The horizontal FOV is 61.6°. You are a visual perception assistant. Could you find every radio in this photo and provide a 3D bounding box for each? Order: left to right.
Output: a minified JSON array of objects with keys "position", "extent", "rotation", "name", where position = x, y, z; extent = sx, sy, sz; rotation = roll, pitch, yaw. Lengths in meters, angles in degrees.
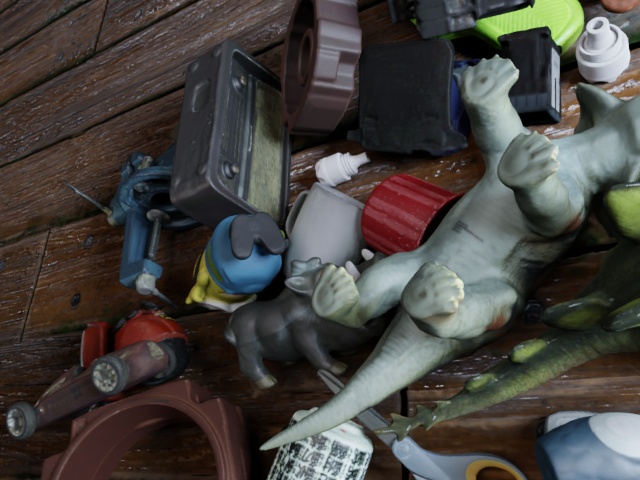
[{"position":[-0.102,-0.121,0.657],"extent":[0.073,0.131,0.229],"rotation":[-20,56,32],"name":"radio"}]

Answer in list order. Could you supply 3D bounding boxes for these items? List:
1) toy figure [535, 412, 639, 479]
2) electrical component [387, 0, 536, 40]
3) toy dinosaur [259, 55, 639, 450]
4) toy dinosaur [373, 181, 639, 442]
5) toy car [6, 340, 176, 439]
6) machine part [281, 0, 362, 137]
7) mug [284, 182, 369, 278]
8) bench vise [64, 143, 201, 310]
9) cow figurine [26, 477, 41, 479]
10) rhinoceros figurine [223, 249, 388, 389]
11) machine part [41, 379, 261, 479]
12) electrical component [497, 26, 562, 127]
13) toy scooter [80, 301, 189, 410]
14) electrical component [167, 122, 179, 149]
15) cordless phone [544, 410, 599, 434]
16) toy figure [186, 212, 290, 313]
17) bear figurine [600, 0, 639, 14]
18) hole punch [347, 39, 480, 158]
[{"position":[0.220,0.134,0.338],"extent":[0.155,0.057,0.064],"rotation":[-11,53,2],"name":"toy figure"},{"position":[0.131,-0.254,0.520],"extent":[0.134,0.058,0.115],"rotation":[-7,45,18],"name":"electrical component"},{"position":[0.129,0.015,0.414],"extent":[0.404,0.192,0.131],"rotation":[-49,42,13],"name":"toy dinosaur"},{"position":[0.243,0.014,0.324],"extent":[0.471,0.198,0.105],"rotation":[-43,45,22],"name":"toy dinosaur"},{"position":[-0.247,0.156,0.574],"extent":[0.202,0.089,0.053],"rotation":[-27,82,22],"name":"toy car"},{"position":[-0.002,-0.210,0.628],"extent":[0.179,0.056,0.179],"rotation":[-175,90,-74],"name":"machine part"},{"position":[-0.001,-0.002,0.573],"extent":[0.110,0.080,0.107],"rotation":[31,99,36],"name":"mug"},{"position":[-0.230,-0.029,0.713],"extent":[0.224,0.128,0.241],"rotation":[-20,52,24],"name":"bench vise"},{"position":[-0.268,0.331,0.582],"extent":[0.068,0.098,0.167],"rotation":[-44,57,4],"name":"cow figurine"},{"position":[-0.005,0.071,0.516],"extent":[0.190,0.073,0.112],"rotation":[-25,90,28],"name":"rhinoceros figurine"},{"position":[-0.162,0.252,0.518],"extent":[0.201,0.087,0.201],"rotation":[-21,55,4],"name":"machine part"},{"position":[0.194,-0.127,0.500],"extent":[0.048,0.075,0.119],"rotation":[0,88,34],"name":"electrical component"},{"position":[-0.244,0.136,0.673],"extent":[0.184,0.075,0.135],"rotation":[-40,55,17],"name":"toy scooter"},{"position":[-0.180,-0.158,0.790],"extent":[0.078,0.045,0.102],"rotation":[27,87,11],"name":"electrical component"},{"position":[0.213,0.201,0.344],"extent":[0.147,0.088,0.184],"rotation":[-9,45,30],"name":"cordless phone"},{"position":[-0.088,0.022,0.582],"extent":[0.180,0.082,0.089],"rotation":[129,157,-57],"name":"toy figure"},{"position":[0.311,-0.316,0.483],"extent":[0.196,0.131,0.120],"rotation":[-34,52,9],"name":"bear figurine"},{"position":[0.107,-0.147,0.577],"extent":[0.142,0.092,0.115],"rotation":[10,103,34],"name":"hole punch"}]
